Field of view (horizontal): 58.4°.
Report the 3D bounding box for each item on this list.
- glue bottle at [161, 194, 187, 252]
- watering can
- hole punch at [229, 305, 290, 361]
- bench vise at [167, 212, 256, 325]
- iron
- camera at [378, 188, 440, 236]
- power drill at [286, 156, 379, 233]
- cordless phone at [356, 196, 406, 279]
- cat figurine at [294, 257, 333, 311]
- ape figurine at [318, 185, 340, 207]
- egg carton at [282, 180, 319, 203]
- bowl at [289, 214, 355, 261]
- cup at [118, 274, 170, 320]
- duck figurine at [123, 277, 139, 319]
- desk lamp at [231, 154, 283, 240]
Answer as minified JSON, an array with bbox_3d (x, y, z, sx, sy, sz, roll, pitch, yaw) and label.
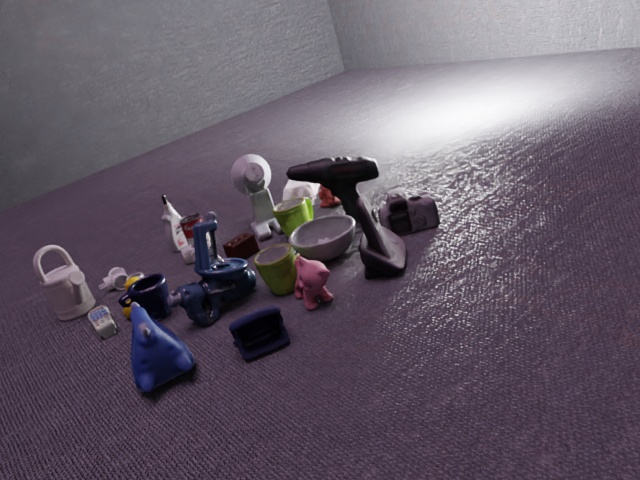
[{"bbox_3d":[-0.437,-0.055,1.705,0.037,0.173,0.078,1,30,35],"label":"glue bottle"},{"bbox_3d":[-0.663,0.103,1.482,0.172,0.194,0.101,-8,25,19],"label":"watering can"},{"bbox_3d":[-0.126,0.165,1.115,0.109,0.091,0.101,-22,24,-11],"label":"hole punch"},{"bbox_3d":[-0.243,0.063,1.257,0.121,0.220,0.208,-2,28,30],"label":"bench vise"},{"bbox_3d":[-0.342,0.191,1.141,0.119,0.142,0.257,-26,25,-19],"label":"iron"},{"bbox_3d":[0.215,-0.087,1.429,0.143,0.101,0.137,-13,24,9],"label":"camera"},{"bbox_3d":[0.048,-0.118,1.473,0.229,0.209,0.075,-16,24,2],"label":"power drill"},{"bbox_3d":[0.124,-0.023,1.244,0.094,0.185,0.147,-11,24,13],"label":"cordless phone"},{"bbox_3d":[-0.022,0.078,1.203,0.067,0.118,0.127,-25,25,-17],"label":"cat figurine"},{"bbox_3d":[0.026,-0.145,1.694,0.076,0.092,0.077,-19,24,-4],"label":"ape figurine"},{"bbox_3d":[-0.057,-0.152,1.793,0.107,0.069,0.150,-12,24,12],"label":"egg carton"},{"bbox_3d":[0.013,0.005,1.395,0.167,0.075,0.167,-14,24,7],"label":"bowl"},{"bbox_3d":[-0.401,0.145,1.338,0.118,0.095,0.091,-31,27,-29],"label":"cup"},{"bbox_3d":[-0.450,0.135,1.405,0.077,0.086,0.105,-7,26,22],"label":"duck figurine"},{"bbox_3d":[-0.175,-0.136,1.657,0.118,0.214,0.202,-21,24,-10],"label":"desk lamp"}]
